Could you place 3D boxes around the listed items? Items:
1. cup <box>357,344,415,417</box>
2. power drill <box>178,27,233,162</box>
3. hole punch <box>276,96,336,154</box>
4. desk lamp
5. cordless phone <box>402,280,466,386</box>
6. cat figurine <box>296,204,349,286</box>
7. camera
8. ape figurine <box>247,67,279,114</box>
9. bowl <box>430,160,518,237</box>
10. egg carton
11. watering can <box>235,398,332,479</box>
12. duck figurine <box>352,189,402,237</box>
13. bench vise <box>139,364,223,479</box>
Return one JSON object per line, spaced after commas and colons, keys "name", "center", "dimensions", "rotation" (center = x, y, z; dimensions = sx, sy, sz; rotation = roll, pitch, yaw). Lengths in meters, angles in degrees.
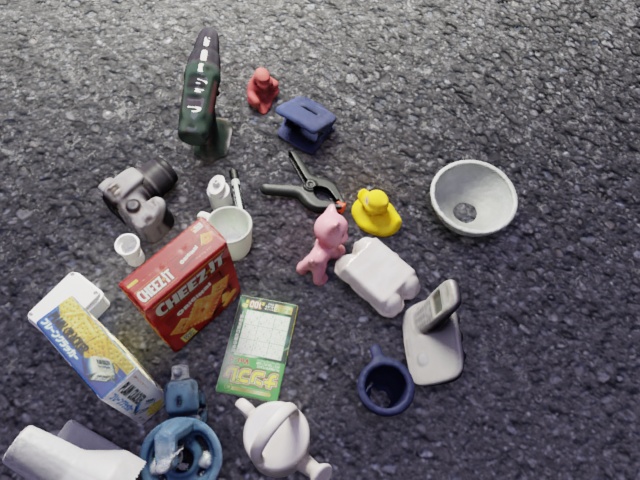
{"name": "cup", "center": [0.100, 0.239, 0.947], "dimensions": [0.092, 0.095, 0.117], "rotation": [-12, 64, -8]}
{"name": "power drill", "center": [-0.223, -0.264, 1.124], "dimensions": [0.075, 0.208, 0.229], "rotation": [4, 63, 1]}
{"name": "hole punch", "center": [-0.029, -0.253, 1.191], "dimensions": [0.108, 0.091, 0.101], "rotation": [32, 67, 13]}
{"name": "desk lamp", "center": [-0.343, 0.336, 0.817], "dimensions": [0.203, 0.213, 0.118], "rotation": [25, 65, 11]}
{"name": "cordless phone", "center": [0.197, 0.154, 0.942], "dimensions": [0.094, 0.185, 0.147], "rotation": [-5, 64, -4]}
{"name": "cat figurine", "center": [0.010, 0.004, 1.049], "dimensions": [0.067, 0.118, 0.128], "rotation": [27, 66, 12]}
{"name": "camera", "center": [-0.331, -0.092, 1.095], "dimensions": [0.143, 0.101, 0.137], "rotation": [38, 68, 16]}
{"name": "ape figurine", "center": [-0.124, -0.329, 1.225], "dimensions": [0.078, 0.092, 0.076], "rotation": [-24, 66, -13]}
{"name": "bowl", "center": [0.293, -0.069, 1.119], "dimensions": [0.167, 0.075, 0.167], "rotation": [1, 63, -1]}
{"name": "egg carton", "center": [0.106, 0.067, 1.047], "dimensions": [0.150, 0.069, 0.107], "rotation": [41, 69, 17]}
{"name": "watering can", "center": [-0.057, 0.298, 0.856], "dimensions": [0.172, 0.194, 0.101], "rotation": [17, 64, 7]}
{"name": "duck figurine", "center": [0.112, -0.059, 1.101], "dimensions": [0.104, 0.086, 0.078], "rotation": [35, 67, 15]}
{"name": "bench vise", "center": [-0.220, 0.286, 0.842], "dimensions": [0.121, 0.220, 0.207], "rotation": [-23, 66, -12]}
